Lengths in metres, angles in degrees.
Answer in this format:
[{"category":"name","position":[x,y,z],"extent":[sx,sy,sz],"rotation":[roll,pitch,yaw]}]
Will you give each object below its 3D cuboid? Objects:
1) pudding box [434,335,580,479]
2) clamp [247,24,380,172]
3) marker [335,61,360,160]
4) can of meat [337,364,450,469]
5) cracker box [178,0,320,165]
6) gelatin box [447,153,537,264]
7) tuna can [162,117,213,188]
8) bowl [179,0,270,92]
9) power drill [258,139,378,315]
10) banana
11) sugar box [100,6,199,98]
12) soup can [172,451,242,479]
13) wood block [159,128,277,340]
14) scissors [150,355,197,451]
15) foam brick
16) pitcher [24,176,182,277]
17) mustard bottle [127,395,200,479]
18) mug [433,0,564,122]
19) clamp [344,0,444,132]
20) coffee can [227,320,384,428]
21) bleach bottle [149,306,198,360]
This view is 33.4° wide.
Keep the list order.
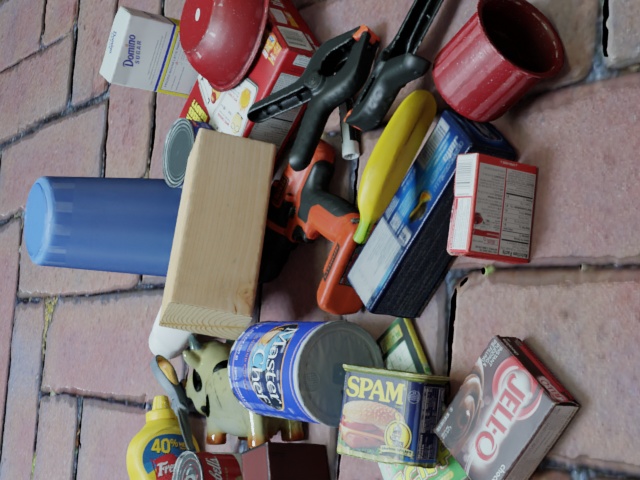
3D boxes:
[{"category":"pudding box","position":[0.157,0.152,0.907],"extent":[0.090,0.039,0.114],"rotation":[53,124,46]},{"category":"clamp","position":[-0.007,-0.166,1.167],"extent":[0.120,0.039,0.171],"rotation":[38,91,37]},{"category":"marker","position":[0.029,-0.147,1.175],"extent":[0.020,0.020,0.121],"rotation":[-28,60,49]},{"category":"can of meat","position":[0.065,0.162,0.986],"extent":[0.102,0.057,0.084],"rotation":[2,83,44]},{"category":"cracker box","position":[-0.084,-0.179,1.299],"extent":[0.214,0.072,0.164],"rotation":[-60,39,29]},{"category":"gelatin box","position":[0.150,-0.026,0.928],"extent":[0.030,0.073,0.089],"rotation":[2,85,56]},{"category":"tuna can","position":[-0.159,-0.104,1.300],"extent":[0.086,0.033,0.086],"rotation":[-17,70,55]},{"category":"bowl","position":[-0.122,-0.259,1.259],"extent":[0.162,0.055,0.162],"rotation":[-24,61,53]},{"category":"power drill","position":[-0.008,0.001,1.160],"extent":[0.188,0.057,0.185],"rotation":[48,121,48]},{"category":"banana","position":[0.072,-0.088,0.993],"extent":[0.197,0.037,0.070],"rotation":[-61,2,-35]},{"category":"sugar box","position":[-0.184,-0.233,1.360],"extent":[0.048,0.175,0.093],"rotation":[44,118,50]},{"category":"soup can","position":[-0.106,0.273,1.200],"extent":[0.069,0.102,0.068],"rotation":[-18,68,52]},{"category":"wood block","position":[-0.112,-0.006,1.176],"extent":[0.090,0.090,0.206],"rotation":[127,152,-63]},{"category":"scissors","position":[-0.157,0.208,1.291],"extent":[0.016,0.096,0.202],"rotation":[-45,38,5]},{"category":"foam brick","position":[-0.036,0.245,1.129],"extent":[0.051,0.078,0.053],"rotation":[-34,54,47]},{"category":"pitcher","position":[-0.241,-0.019,1.337],"extent":[0.149,0.242,0.145],"rotation":[-50,46,46]},{"category":"mustard bottle","position":[-0.192,0.288,1.325],"extent":[0.058,0.096,0.191],"rotation":[-33,56,47]},{"category":"mug","position":[0.157,-0.166,0.949],"extent":[0.082,0.093,0.117],"rotation":[-45,17,47]},{"category":"clamp","position":[0.073,-0.167,1.054],"extent":[0.210,0.036,0.164],"rotation":[-56,11,47]},{"category":"coffee can","position":[-0.017,0.133,1.082],"extent":[0.141,0.102,0.103],"rotation":[-6,77,57]},{"category":"bleach bottle","position":[-0.167,0.091,1.319],"extent":[0.102,0.068,0.251],"rotation":[-54,1,-37]}]
